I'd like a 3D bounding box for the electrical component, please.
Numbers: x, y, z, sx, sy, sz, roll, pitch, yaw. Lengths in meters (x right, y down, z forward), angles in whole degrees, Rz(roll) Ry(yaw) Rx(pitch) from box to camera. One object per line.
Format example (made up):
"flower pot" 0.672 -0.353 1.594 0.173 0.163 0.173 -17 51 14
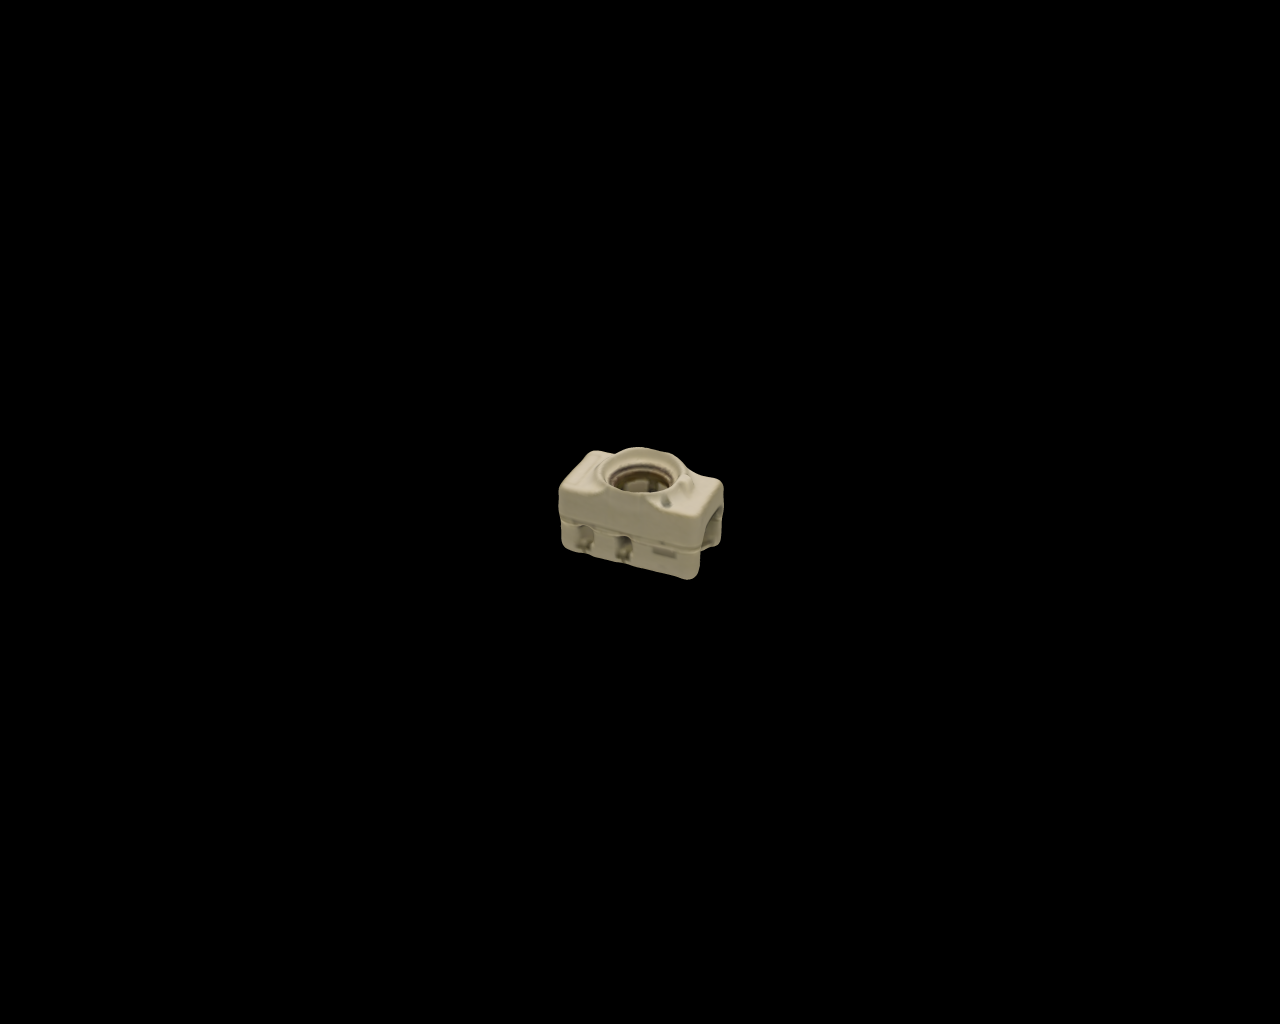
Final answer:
"electrical component" 0.001 -0.003 0.650 0.089 0.055 0.050 14 36 20
